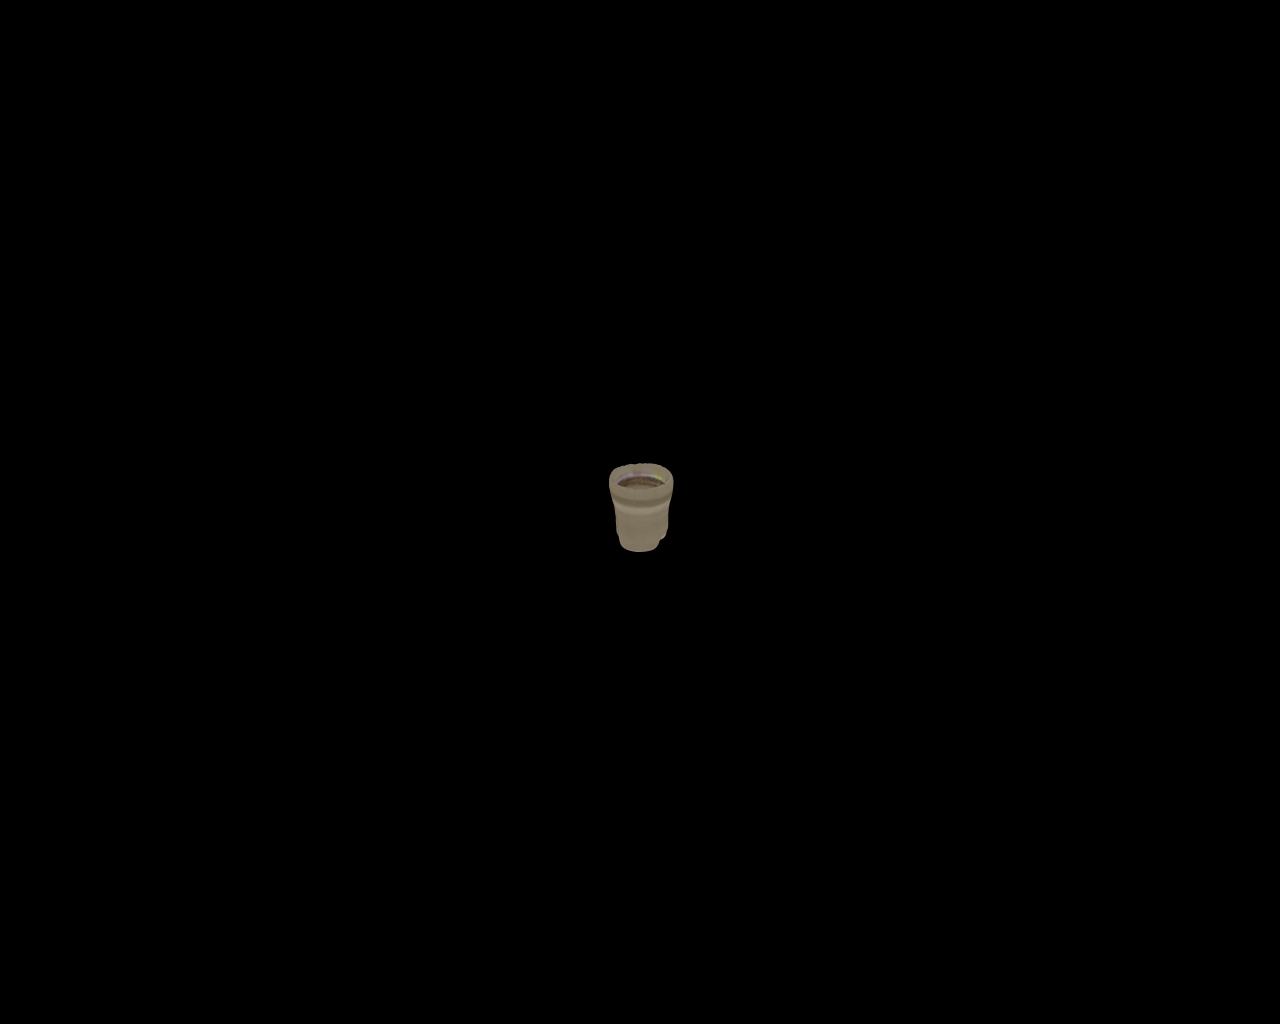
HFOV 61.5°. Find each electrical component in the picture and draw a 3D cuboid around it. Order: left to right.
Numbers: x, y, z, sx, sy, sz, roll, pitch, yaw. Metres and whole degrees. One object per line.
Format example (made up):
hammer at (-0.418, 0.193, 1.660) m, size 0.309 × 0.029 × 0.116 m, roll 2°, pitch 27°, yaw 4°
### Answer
electrical component at (0.001, -0.003, 0.650) m, size 0.040 × 0.046 × 0.040 m, roll 0°, pitch 28°, yaw 0°
